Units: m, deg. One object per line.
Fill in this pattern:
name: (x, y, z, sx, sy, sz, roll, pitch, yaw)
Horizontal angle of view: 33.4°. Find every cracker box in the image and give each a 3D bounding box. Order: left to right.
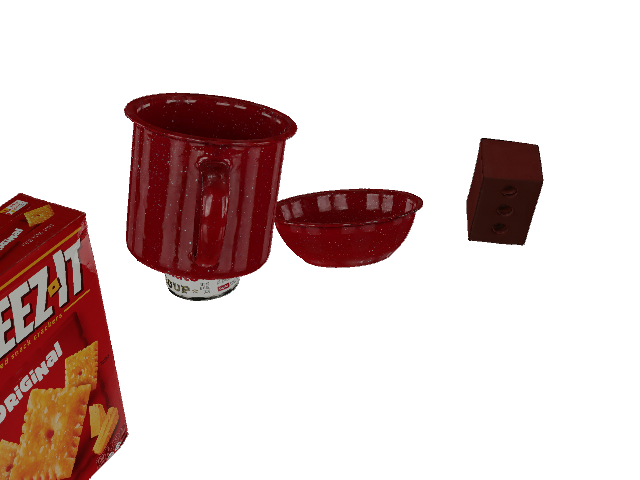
cracker box: (-0.218, 0.101, 0.744, 0.072, 0.214, 0.164, 14, 37, 24)

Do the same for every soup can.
soup can: (-0.106, -0.007, 0.935, 0.068, 0.102, 0.068, -1, 29, 0)

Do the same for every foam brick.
foam brick: (0.160, -0.042, 0.938, 0.053, 0.078, 0.051, 5, 44, 0)

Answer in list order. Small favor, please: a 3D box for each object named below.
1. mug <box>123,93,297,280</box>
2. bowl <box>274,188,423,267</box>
mug: (-0.061, -0.025, 0.577, 0.093, 0.081, 0.117, 3, 22, -14)
bowl: (0.026, -0.011, 1.091, 0.162, 0.055, 0.162, -4, 14, 1)
